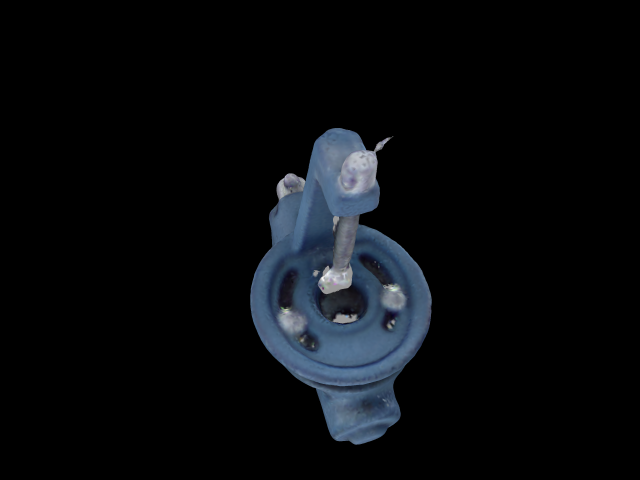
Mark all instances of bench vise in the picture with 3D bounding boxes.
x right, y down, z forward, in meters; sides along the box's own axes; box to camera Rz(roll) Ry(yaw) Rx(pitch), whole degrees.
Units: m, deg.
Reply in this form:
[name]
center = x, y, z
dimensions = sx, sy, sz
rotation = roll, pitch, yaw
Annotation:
[bench vise]
center = -0.006, 0.006, 0.395
dimensions = 0.122, 0.220, 0.206
rotation = -25, 47, -25
